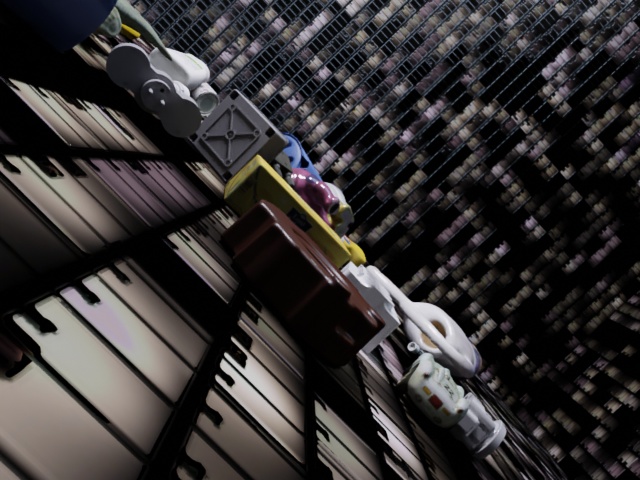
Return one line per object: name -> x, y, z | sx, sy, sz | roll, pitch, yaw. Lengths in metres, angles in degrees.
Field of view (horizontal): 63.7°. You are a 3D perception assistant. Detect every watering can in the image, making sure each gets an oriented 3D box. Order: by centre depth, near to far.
watering can -> 0.241, 0.194, 1.175 | 0.221, 0.104, 0.354 | 45, 3, -40

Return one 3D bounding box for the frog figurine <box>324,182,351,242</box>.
frog figurine -> 0.004, -0.059, 1.179 | 0.137, 0.120, 0.162 | 12, 25, -15
